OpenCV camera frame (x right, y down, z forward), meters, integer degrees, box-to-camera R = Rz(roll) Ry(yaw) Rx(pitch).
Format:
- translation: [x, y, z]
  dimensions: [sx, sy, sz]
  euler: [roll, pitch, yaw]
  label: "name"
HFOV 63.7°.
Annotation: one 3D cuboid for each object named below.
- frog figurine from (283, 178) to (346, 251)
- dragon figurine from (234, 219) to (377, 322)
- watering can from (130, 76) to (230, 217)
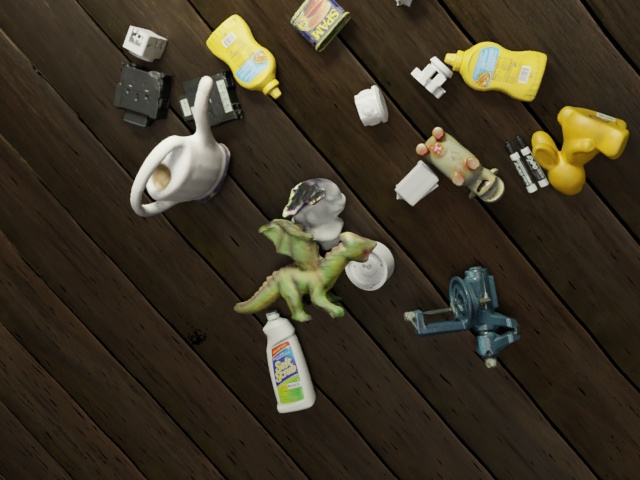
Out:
- translation: [0.004, -0.059, 1.171]
  dimensions: [0.137, 0.125, 0.157]
  euler: [-38, 131, 9]
  label: "frog figurine"
- translation: [-0.063, 0.061, 1.164]
  dimensions: [0.409, 0.124, 0.240]
  euler: [-8, 108, 24]
  label: "dragon figurine"
- translation: [-0.274, -0.185, 1.117]
  dimensions: [0.105, 0.225, 0.344]
  euler: [43, 108, 16]
  label: "watering can"
